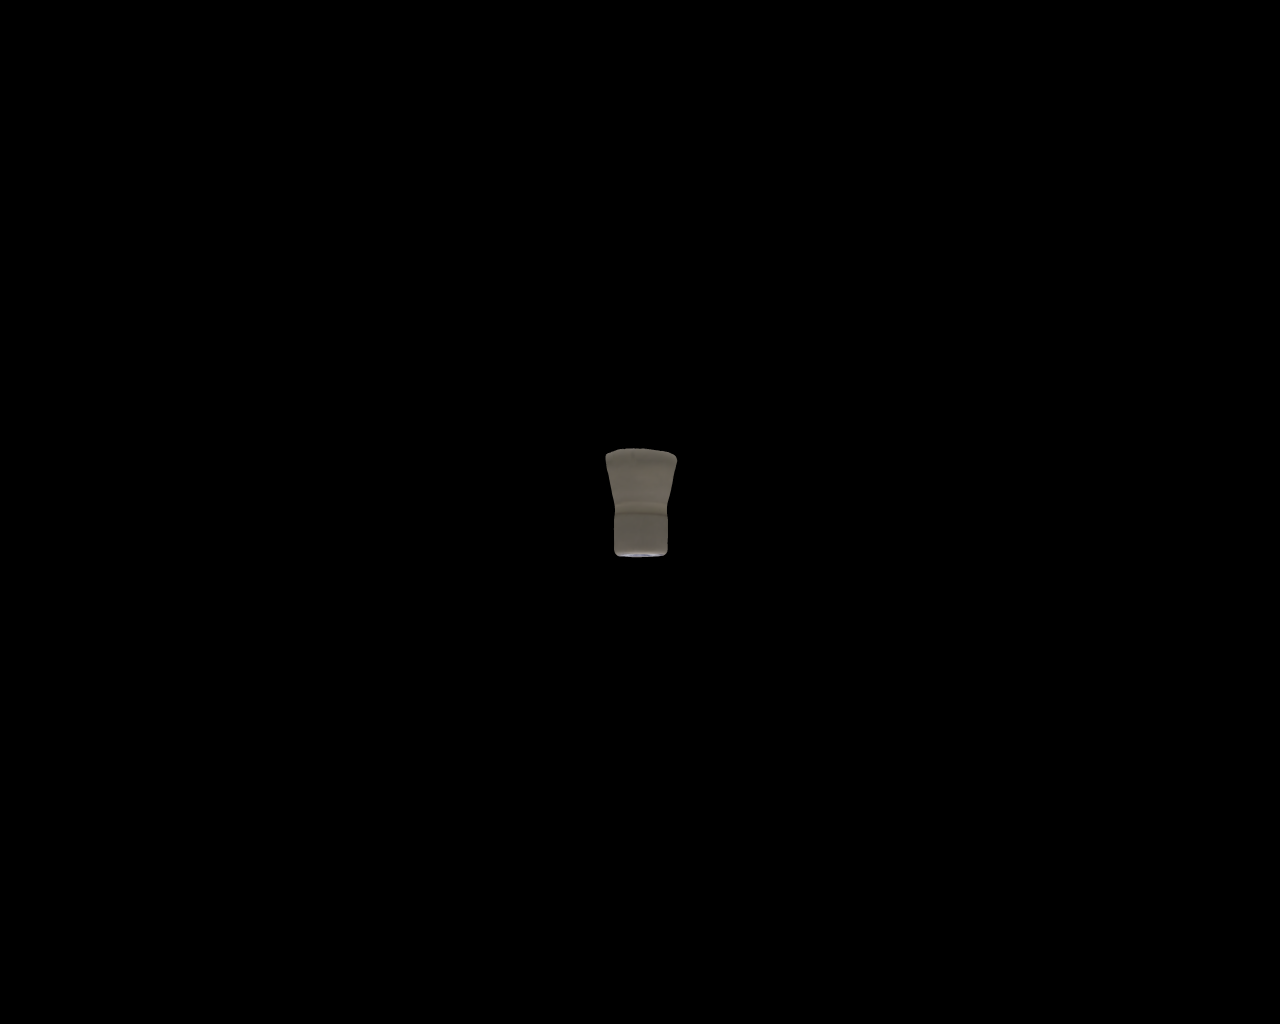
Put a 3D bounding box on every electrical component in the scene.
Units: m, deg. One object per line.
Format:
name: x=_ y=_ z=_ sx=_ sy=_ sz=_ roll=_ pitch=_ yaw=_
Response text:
electrical component: x=0.001 y=-0.003 z=0.650 sx=0.044 sy=0.065 sz=0.044 roll=0 pitch=-7 yaw=0
